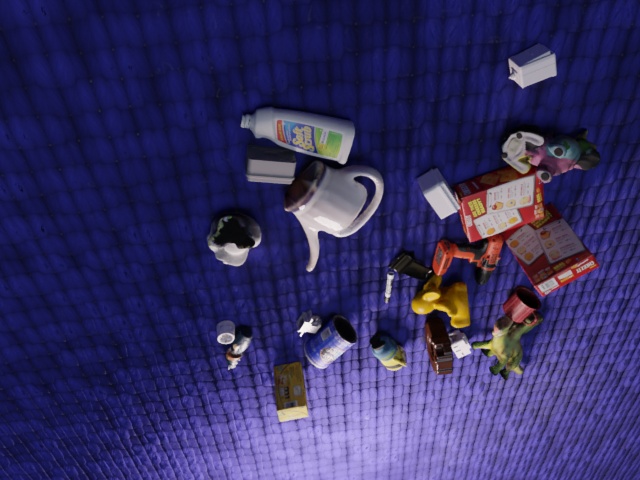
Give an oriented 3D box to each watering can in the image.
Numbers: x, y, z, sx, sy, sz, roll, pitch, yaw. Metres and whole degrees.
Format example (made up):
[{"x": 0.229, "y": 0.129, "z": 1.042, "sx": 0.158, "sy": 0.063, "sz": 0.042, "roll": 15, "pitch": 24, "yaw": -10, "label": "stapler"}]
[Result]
[{"x": 0.004, "y": -0.065, "z": 1.288, "sx": 0.222, "sy": 0.342, "sz": 0.106, "roll": 28, "pitch": 28, "yaw": -27, "label": "watering can"}]

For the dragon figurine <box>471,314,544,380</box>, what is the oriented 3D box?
[{"x": 0.671, "y": 0.347, "z": 1.749, "sx": 0.406, "sy": 0.240, "sz": 0.125, "roll": 24, "pitch": 24, "yaw": -42, "label": "dragon figurine"}]

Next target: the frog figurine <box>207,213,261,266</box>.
[{"x": -0.217, "y": -0.001, "z": 1.323, "sx": 0.138, "sy": 0.124, "sz": 0.157, "roll": -17, "pitch": -14, "yaw": -7, "label": "frog figurine"}]
